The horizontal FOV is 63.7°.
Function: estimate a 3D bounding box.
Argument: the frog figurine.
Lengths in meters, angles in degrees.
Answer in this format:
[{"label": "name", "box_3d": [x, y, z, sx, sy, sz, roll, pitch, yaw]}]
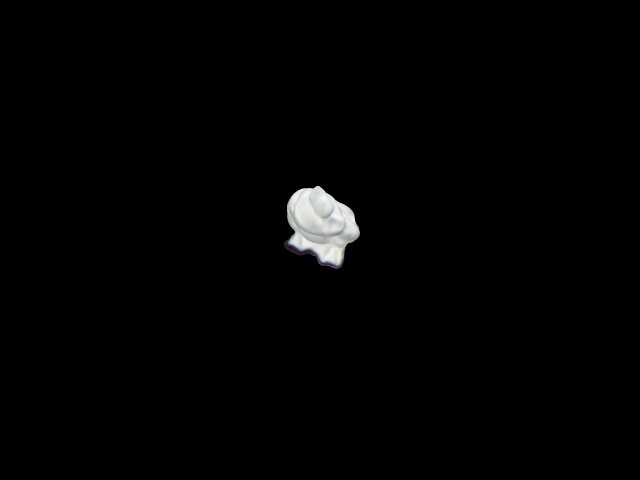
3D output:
[{"label": "frog figurine", "box_3d": [0.003, -0.043, 0.850, 0.124, 0.155, 0.139, -33, 56, -26]}]
